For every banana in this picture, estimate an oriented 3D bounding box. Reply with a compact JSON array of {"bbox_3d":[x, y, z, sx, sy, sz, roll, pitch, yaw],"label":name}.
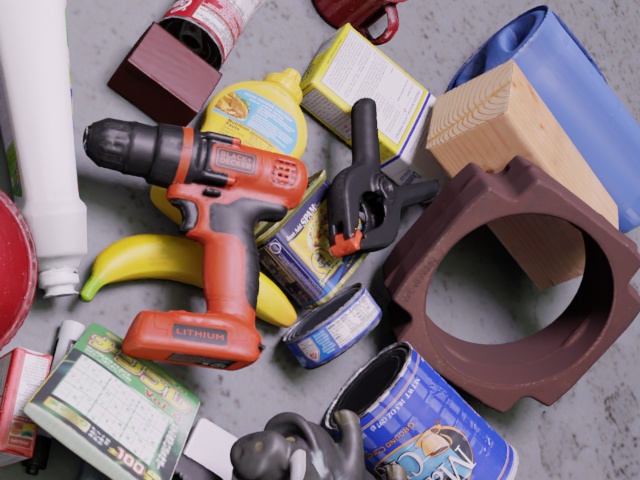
[{"bbox_3d":[-0.109,0.032,0.900,0.197,0.037,0.069,9,72,-28],"label":"banana"}]

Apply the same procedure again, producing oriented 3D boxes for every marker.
[{"bbox_3d":[-0.205,0.120,0.818,0.020,0.020,0.121,22,63,-23],"label":"marker"}]

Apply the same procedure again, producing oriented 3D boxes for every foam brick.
[{"bbox_3d":[-0.135,-0.141,0.937,0.078,0.053,0.051,37,57,-16],"label":"foam brick"}]

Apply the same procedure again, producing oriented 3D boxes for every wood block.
[{"bbox_3d":[0.202,-0.059,1.045,0.206,0.091,0.090,48,36,-26],"label":"wood block"}]

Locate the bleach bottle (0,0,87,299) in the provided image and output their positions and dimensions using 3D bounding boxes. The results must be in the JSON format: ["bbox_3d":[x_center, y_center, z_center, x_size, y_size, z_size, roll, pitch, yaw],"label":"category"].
[{"bbox_3d":[-0.222,-0.079,0.845,0.068,0.103,0.251,-7,84,-18],"label":"bleach bottle"}]

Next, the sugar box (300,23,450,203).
[{"bbox_3d":[0.065,-0.124,1.061,0.176,0.048,0.093,40,56,-18],"label":"sugar box"}]

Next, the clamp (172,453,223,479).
[{"bbox_3d":[-0.073,0.238,0.783,0.164,0.036,0.210,-15,77,-43],"label":"clamp"}]

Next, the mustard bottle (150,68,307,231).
[{"bbox_3d":[-0.066,-0.087,0.955,0.096,0.058,0.191,30,58,0],"label":"mustard bottle"}]

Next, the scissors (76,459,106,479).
[{"bbox_3d":[-0.187,0.171,0.812,0.096,0.016,0.201,48,54,-11],"label":"scissors"}]

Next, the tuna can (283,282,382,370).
[{"bbox_3d":[0.012,0.075,0.928,0.086,0.086,0.034,-40,98,-35],"label":"tuna can"}]

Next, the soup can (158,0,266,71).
[{"bbox_3d":[-0.097,-0.208,0.976,0.068,0.069,0.102,38,56,-15],"label":"soup can"}]

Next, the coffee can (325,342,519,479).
[{"bbox_3d":[0.088,0.173,0.929,0.140,0.103,0.102,45,55,-10],"label":"coffee can"}]

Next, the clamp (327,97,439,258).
[{"bbox_3d":[0.044,-0.053,0.962,0.120,0.039,0.171,50,39,-9],"label":"clamp"}]

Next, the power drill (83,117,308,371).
[{"bbox_3d":[-0.105,0.001,0.837,0.184,0.057,0.187,11,72,-16],"label":"power drill"}]

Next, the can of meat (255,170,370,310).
[{"bbox_3d":[-0.006,0.001,0.963,0.084,0.058,0.102,48,55,-10],"label":"can of meat"}]

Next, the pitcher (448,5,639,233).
[{"bbox_3d":[0.266,-0.127,1.138,0.149,0.145,0.242,-44,105,6],"label":"pitcher"}]

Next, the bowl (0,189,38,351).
[{"bbox_3d":[-0.283,0.019,0.750,0.162,0.055,0.162,1,82,-10],"label":"bowl"}]

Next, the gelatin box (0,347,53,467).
[{"bbox_3d":[-0.225,0.123,0.763,0.030,0.089,0.073,19,63,-28],"label":"gelatin box"}]

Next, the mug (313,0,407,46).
[{"bbox_3d":[0.047,-0.251,1.072,0.093,0.082,0.117,-14,80,-35],"label":"mug"}]
